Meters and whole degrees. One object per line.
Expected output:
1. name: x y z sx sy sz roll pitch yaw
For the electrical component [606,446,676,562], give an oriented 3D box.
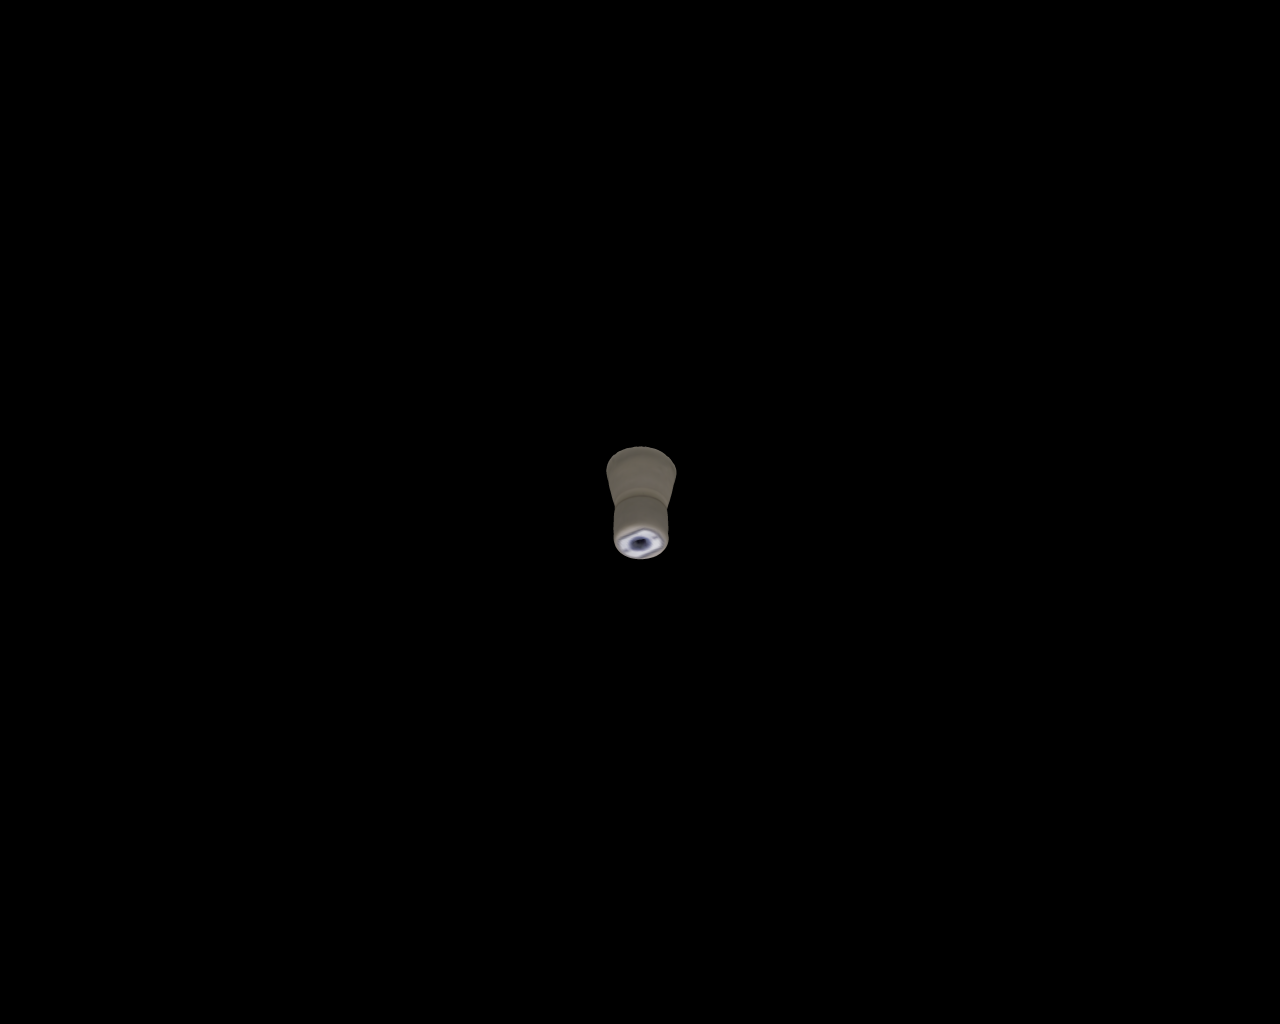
1. electrical component: 0.001 -0.003 0.650 0.044 0.065 0.044 0 -43 0
